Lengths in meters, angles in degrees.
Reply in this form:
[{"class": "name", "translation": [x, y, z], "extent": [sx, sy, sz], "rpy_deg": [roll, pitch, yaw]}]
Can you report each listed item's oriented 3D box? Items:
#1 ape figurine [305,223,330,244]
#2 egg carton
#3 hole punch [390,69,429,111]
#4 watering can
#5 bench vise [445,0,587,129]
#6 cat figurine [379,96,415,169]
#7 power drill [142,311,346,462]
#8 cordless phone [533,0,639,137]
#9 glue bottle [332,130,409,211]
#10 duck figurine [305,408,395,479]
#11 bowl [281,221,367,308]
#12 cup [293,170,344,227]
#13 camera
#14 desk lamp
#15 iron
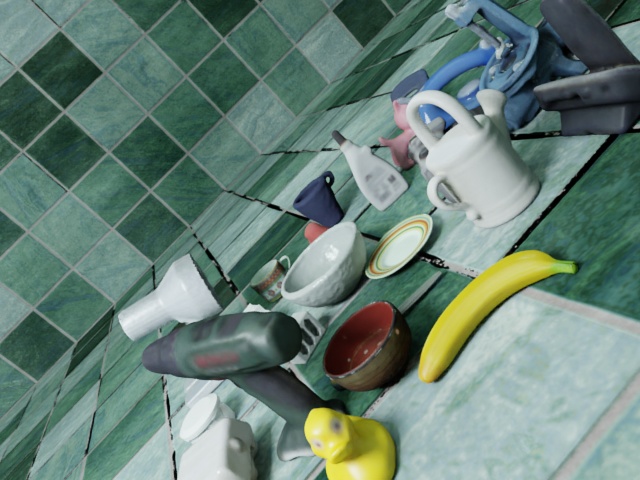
[{"class": "ape figurine", "translation": [0.010, 0.004, 1.035], "extent": [0.076, 0.092, 0.078], "rpy_deg": [-24, 27, 48]}, {"class": "egg carton", "translation": [-0.126, 0.296, 0.717], "extent": [0.107, 0.069, 0.150], "rpy_deg": [-42, 18, 8]}, {"class": "hole punch", "translation": [0.219, -0.321, 1.301], "extent": [0.108, 0.091, 0.101], "rpy_deg": [-35, 20, 28]}, {"class": "watering can", "translation": [0.189, -0.121, 0.743], "extent": [0.100, 0.194, 0.173], "rpy_deg": [-26, 26, 46]}, {"class": "bench vise", "translation": [0.299, -0.312, 0.884], "extent": [0.208, 0.220, 0.121], "rpy_deg": [-50, 19, -17]}, {"class": "cat figurine", "translation": [0.172, -0.225, 1.144], "extent": [0.128, 0.118, 0.067], "rpy_deg": [-46, 18, -3]}, {"class": "power drill", "translation": [-0.081, 0.168, 0.673], "extent": [0.229, 0.209, 0.076], "rpy_deg": [-30, 23, 39]}, {"class": "cordless phone", "translation": [0.315, -0.223, 0.707], "extent": [0.094, 0.185, 0.147], "rpy_deg": [-49, 18, -12]}, {"class": "glue bottle", "translation": [0.083, -0.137, 1.053], "extent": [0.078, 0.173, 0.037], "rpy_deg": [-43, 18, 6]}, {"class": "duck figurine", "translation": [0.020, 0.201, 0.576], "extent": [0.077, 0.086, 0.104], "rpy_deg": [-45, 18, 0]}, {"class": "bowl", "translation": [0.019, 0.053, 0.931], "extent": [0.167, 0.075, 0.167], "rpy_deg": [-40, 18, 16]}, {"class": "cup", "translation": [0.011, -0.081, 1.219], "extent": [0.118, 0.095, 0.091], "rpy_deg": [-53, 19, -23]}, {"class": "camera", "translation": [0.216, -0.151, 0.905], "extent": [0.136, 0.101, 0.143], "rpy_deg": [-40, 18, 15]}, {"class": "desk lamp", "translation": [-0.238, 0.159, 1.036], "extent": [0.203, 0.214, 0.117], "rpy_deg": [-46, 18, -3]}, {"class": "iron", "translation": [0.264, -0.261, 0.980], "extent": [0.258, 0.142, 0.118], "rpy_deg": [-38, 19, 22]}]
